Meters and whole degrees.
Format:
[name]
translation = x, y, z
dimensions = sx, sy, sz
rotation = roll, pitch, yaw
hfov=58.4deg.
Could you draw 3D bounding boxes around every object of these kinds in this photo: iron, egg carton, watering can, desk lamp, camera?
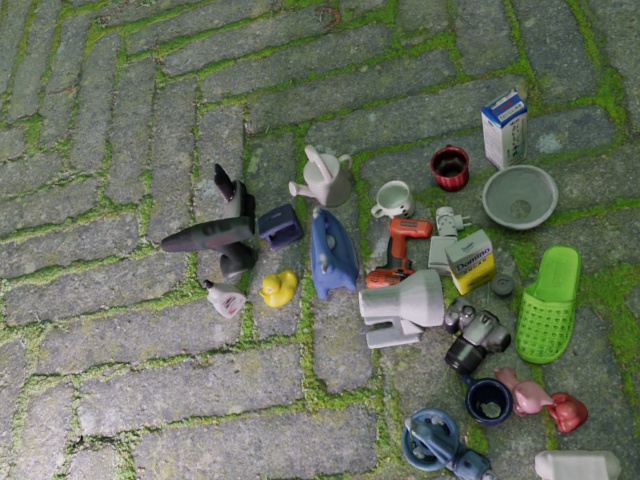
[iron]
translation = 0.013, 0.005, 1.415
dimensions = 0.118, 0.142, 0.258
rotation = -17, 60, 11
[egg carton]
translation = 0.483, 0.449, 1.067
dimensions = 0.150, 0.070, 0.107
rotation = -7, 62, 16
[watering can]
translation = 0.003, -0.168, 1.474
dimensions = 0.100, 0.194, 0.173
rotation = 32, 78, 30
[desk lamp]
translation = 0.175, 0.152, 1.241
dimensions = 0.203, 0.214, 0.118
rotation = -13, 61, 13
[camera]
translation = 0.315, 0.211, 1.228
dimensions = 0.142, 0.101, 0.137
rotation = 36, 80, 30

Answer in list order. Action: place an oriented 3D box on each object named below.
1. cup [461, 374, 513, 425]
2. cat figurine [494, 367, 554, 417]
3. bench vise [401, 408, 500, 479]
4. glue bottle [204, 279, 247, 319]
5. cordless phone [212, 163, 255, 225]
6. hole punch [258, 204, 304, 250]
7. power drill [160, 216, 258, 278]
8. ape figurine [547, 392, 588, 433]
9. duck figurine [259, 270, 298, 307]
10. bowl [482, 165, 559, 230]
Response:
[cup]
translation = 0.335, 0.326, 1.166
dimensions = 0.092, 0.095, 0.117
rotation = -43, 59, -4
[cat figurine]
translation = 0.398, 0.301, 1.143
dimensions = 0.067, 0.118, 0.127
rotation = -45, 59, -6
[bench vise]
translation = 0.243, 0.388, 1.094
dimensions = 0.206, 0.220, 0.121
rotation = 9, 68, 23
[glue bottle]
translation = -0.245, 0.136, 1.423
dimensions = 0.037, 0.173, 0.078
rotation = 31, 78, 30
[cordless phone]
translation = -0.251, -0.110, 1.541
dimensions = 0.094, 0.185, 0.147
rotation = -15, 60, 12
[hole punch]
translation = -0.113, -0.044, 1.514
dimensions = 0.108, 0.091, 0.101
rotation = -27, 59, 6
[power drill]
translation = -0.259, 0.019, 1.466
dimensions = 0.229, 0.209, 0.075
rotation = -21, 59, 9
[ape figurine]
translation = 0.480, 0.333, 1.113
dimensions = 0.076, 0.092, 0.078
rotation = 5, 66, 22
[duck figurine]
translation = -0.109, 0.112, 1.437
dimensions = 0.104, 0.086, 0.077
rotation = -46, 59, -7
[bowl]
translation = 0.467, -0.088, 1.339
dimensions = 0.167, 0.075, 0.167
rotation = -8, 62, 16
